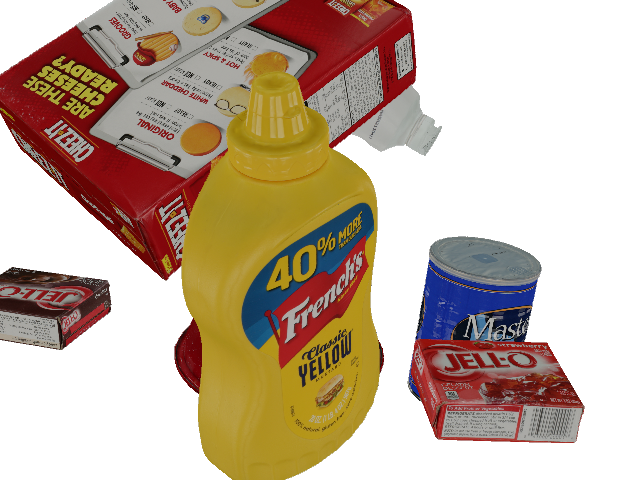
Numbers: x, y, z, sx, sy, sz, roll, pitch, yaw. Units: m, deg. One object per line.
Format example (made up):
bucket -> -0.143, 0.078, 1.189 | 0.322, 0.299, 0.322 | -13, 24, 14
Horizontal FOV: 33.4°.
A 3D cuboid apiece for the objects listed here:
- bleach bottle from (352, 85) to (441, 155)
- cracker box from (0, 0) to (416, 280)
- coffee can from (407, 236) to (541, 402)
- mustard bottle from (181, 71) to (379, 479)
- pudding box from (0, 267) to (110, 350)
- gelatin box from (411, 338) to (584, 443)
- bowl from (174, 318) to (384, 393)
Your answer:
bleach bottle -> -0.014, -0.142, 0.920 | 0.251, 0.068, 0.103 | 30, -36, 6
cracker box -> -0.071, -0.097, 0.671 | 0.164, 0.213, 0.072 | 38, -22, 32
coffee can -> 0.142, 0.079, 0.998 | 0.103, 0.140, 0.103 | 6, 20, -3
mustard bottle -> -0.015, 0.015, 0.465 | 0.096, 0.192, 0.058 | -31, 46, -33
pudding box -> -0.268, 0.062, 1.003 | 0.114, 0.039, 0.090 | 5, 20, 19
gelatin box -> 0.105, 0.090, 0.649 | 0.089, 0.030, 0.073 | 3, 25, -8
bowl -> -0.030, 0.064, 0.811 | 0.162, 0.055, 0.162 | 2, 27, -1
